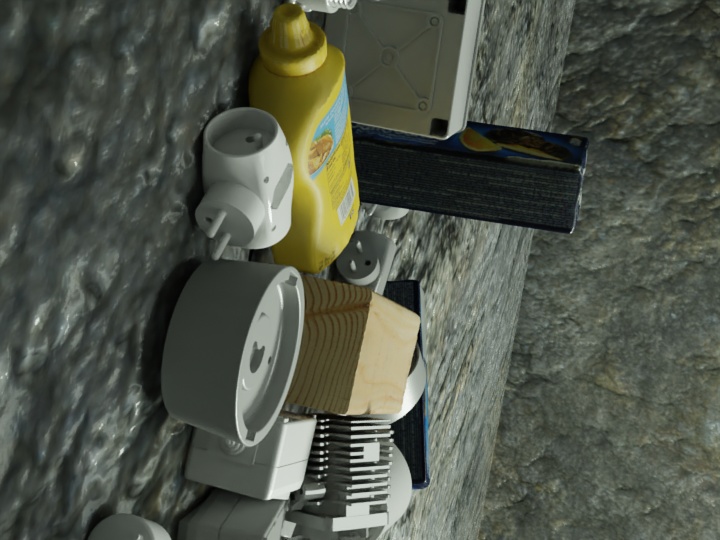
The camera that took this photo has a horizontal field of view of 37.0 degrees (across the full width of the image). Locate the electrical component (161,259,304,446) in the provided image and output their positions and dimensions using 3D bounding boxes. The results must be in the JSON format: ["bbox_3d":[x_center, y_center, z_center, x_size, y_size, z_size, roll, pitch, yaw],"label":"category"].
[{"bbox_3d":[-0.080,0.044,0.637,0.108,0.060,0.108,12,90,-77],"label":"electrical component"}]

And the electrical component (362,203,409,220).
[{"bbox_3d":[0.020,-0.079,0.975,0.079,0.043,0.077,-62,159,-49],"label":"electrical component"}]

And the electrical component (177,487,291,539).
[{"bbox_3d":[-0.088,0.189,0.743,0.096,0.061,0.061,-47,148,-79],"label":"electrical component"}]

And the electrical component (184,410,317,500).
[{"bbox_3d":[-0.075,0.122,0.722,0.096,0.062,0.061,25,78,-76],"label":"electrical component"}]

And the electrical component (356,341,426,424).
[{"bbox_3d":[0.011,0.096,0.984,0.099,0.099,0.064,-65,156,-42],"label":"electrical component"}]

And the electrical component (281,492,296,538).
[{"bbox_3d":[-0.062,0.170,0.856,0.079,0.044,0.077,60,44,-71],"label":"electrical component"}]

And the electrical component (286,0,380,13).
[{"bbox_3d":[-0.016,-0.187,0.693,0.048,0.062,0.048,12,90,-77],"label":"electrical component"}]

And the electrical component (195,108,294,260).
[{"bbox_3d":[-0.072,-0.041,0.631,0.077,0.043,0.079,86,21,-49],"label":"electrical component"}]

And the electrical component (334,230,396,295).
[{"bbox_3d":[0.000,0.000,0.961,0.079,0.043,0.077,72,32,-64],"label":"electrical component"}]

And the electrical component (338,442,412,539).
[{"bbox_3d":[-0.015,0.194,0.943,0.060,0.108,0.108,-35,136,-63],"label":"electrical component"}]

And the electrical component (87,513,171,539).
[{"bbox_3d":[-0.124,0.160,0.602,0.078,0.040,0.040,66,38,-69],"label":"electrical component"}]

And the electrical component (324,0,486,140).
[{"bbox_3d":[0.030,-0.161,0.803,0.056,0.109,0.108,-41,141,-64],"label":"electrical component"}]
